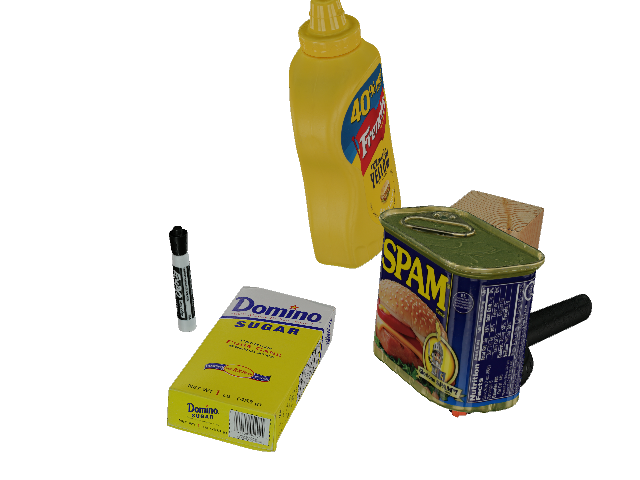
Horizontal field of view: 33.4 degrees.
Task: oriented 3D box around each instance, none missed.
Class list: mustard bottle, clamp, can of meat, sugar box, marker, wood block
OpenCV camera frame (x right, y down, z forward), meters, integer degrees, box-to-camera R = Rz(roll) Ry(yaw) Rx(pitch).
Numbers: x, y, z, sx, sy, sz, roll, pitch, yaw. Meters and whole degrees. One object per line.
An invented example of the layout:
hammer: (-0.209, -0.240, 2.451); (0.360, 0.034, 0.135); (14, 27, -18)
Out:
mustard bottle: (0.016, -0.081, 0.744); (0.058, 0.191, 0.096); (10, 41, 25)
clamp: (0.144, 0.088, 0.981); (0.165, 0.036, 0.209); (13, 31, 24)
can of meat: (0.071, 0.036, 0.582); (0.057, 0.084, 0.102); (-5, 21, -25)
sugar box: (-0.055, 0.104, 0.915); (0.093, 0.048, 0.176); (13, 32, 11)
marker: (-0.142, 0.040, 1.098); (0.020, 0.121, 0.020); (-1, 30, 1)
wood block: (0.185, 0.061, 1.212); (0.090, 0.206, 0.090); (16, 26, 25)
